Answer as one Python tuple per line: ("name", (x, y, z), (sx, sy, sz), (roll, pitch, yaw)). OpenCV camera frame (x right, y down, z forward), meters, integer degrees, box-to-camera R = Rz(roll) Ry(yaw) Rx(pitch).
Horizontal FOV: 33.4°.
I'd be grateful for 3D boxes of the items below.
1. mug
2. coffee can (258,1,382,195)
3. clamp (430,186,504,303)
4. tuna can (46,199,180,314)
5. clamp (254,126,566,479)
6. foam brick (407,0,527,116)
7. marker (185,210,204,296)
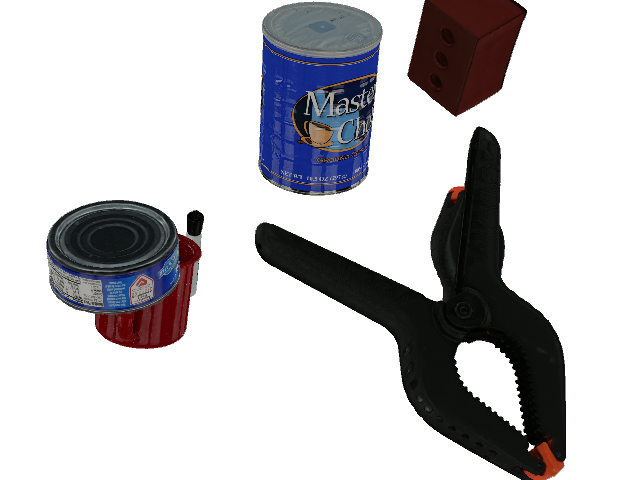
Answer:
("mug", (-0.155, 0.047, 0.928), (0.093, 0.081, 0.117), (8, 21, -1))
("coffee can", (-0.002, -0.126, 0.944), (0.103, 0.140, 0.103), (3, 35, -2))
("clamp", (0.129, 0.040, 0.957), (0.120, 0.171, 0.039), (-20, 7, -41))
("tuna can", (-0.135, 0.009, 0.697), (0.086, 0.034, 0.086), (2, 35, -2))
("clamp", (0.066, 0.045, 0.611), (0.164, 0.210, 0.036), (-18, -19, -13))
("foam brick", (0.102, -0.138, 0.752), (0.051, 0.053, 0.078), (-34, -27, -27))
("marker", (-0.144, 0.014, 1.197), (0.020, 0.121, 0.020), (7, 41, -6))
